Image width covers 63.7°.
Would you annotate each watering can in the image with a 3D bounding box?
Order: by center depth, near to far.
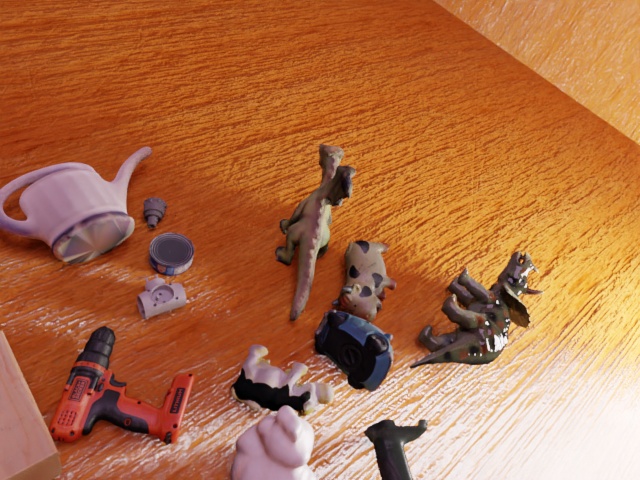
[{"bbox_3d":[-0.442,-0.081,1.011,0.352,0.101,0.227,-28,65,-38],"label":"watering can"}]

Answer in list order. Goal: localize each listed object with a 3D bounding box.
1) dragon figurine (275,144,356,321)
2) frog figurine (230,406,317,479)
[{"bbox_3d":[0.003,-0.054,1.079,0.122,0.237,0.421,16,43,-15],"label":"dragon figurine"},{"bbox_3d":[-0.059,0.324,0.746,0.124,0.156,0.139,-28,64,-37],"label":"frog figurine"}]
